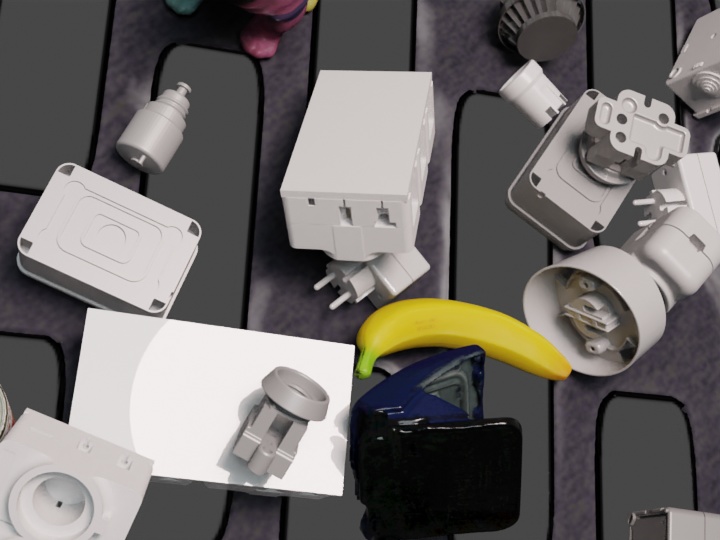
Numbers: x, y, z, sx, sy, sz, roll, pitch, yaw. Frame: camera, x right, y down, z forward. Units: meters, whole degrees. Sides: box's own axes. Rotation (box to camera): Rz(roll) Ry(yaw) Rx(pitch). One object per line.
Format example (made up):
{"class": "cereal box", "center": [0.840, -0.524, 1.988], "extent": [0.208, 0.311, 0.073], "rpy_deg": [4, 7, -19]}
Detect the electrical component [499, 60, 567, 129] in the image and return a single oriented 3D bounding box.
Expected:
{"class": "electrical component", "center": [0.147, -0.147, 0.909], "extent": [0.046, 0.040, 0.040], "rpy_deg": [44, 68, -6]}

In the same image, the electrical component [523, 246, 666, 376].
{"class": "electrical component", "center": [0.184, 0.032, 0.837], "extent": [0.064, 0.099, 0.099], "rpy_deg": [-28, 83, -27]}

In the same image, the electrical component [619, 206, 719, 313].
{"class": "electrical component", "center": [0.239, -0.003, 0.860], "extent": [0.053, 0.095, 0.059], "rpy_deg": [45, 68, 0]}

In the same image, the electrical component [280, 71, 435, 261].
{"class": "electrical component", "center": [0.003, -0.080, 0.798], "extent": [0.089, 0.061, 0.150], "rpy_deg": [3, 44, 10]}

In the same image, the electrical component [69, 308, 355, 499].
{"class": "electrical component", "center": [-0.105, 0.098, 0.755], "extent": [0.186, 0.060, 0.105], "rpy_deg": [9, 72, -13]}

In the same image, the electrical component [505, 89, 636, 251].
{"class": "electrical component", "center": [0.181, -0.081, 0.888], "extent": [0.078, 0.057, 0.113], "rpy_deg": [37, 68, -2]}

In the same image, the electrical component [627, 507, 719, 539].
{"class": "electrical component", "center": [0.242, 0.231, 0.810], "extent": [0.061, 0.061, 0.096], "rpy_deg": [10, 72, -12]}

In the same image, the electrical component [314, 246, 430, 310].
{"class": "electrical component", "center": [0.000, 0.000, 0.819], "extent": [0.077, 0.047, 0.065], "rpy_deg": [-37, 86, -22]}

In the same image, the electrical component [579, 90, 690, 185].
{"class": "electrical component", "center": [0.207, -0.100, 0.837], "extent": [0.078, 0.057, 0.058], "rpy_deg": [19, 70, -9]}

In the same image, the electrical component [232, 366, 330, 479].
{"class": "electrical component", "center": [-0.051, 0.097, 0.699], "extent": [0.048, 0.066, 0.055], "rpy_deg": [30, 102, -5]}

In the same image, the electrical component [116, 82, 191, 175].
{"class": "electrical component", "center": [-0.152, -0.108, 0.813], "extent": [0.040, 0.040, 0.078], "rpy_deg": [29, 68, -6]}

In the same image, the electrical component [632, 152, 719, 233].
{"class": "electrical component", "center": [0.266, -0.051, 0.909], "extent": [0.076, 0.047, 0.083], "rpy_deg": [-6, 75, -16]}

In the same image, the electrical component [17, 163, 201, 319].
{"class": "electrical component", "center": [-0.179, -0.015, 0.769], "extent": [0.113, 0.057, 0.078], "rpy_deg": [25, 69, -7]}

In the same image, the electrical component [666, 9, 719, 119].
{"class": "electrical component", "center": [0.324, -0.190, 0.939], "extent": [0.048, 0.100, 0.099], "rpy_deg": [37, 68, -16]}

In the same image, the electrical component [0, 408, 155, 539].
{"class": "electrical component", "center": [-0.201, 0.177, 0.667], "extent": [0.089, 0.061, 0.150], "rpy_deg": [24, 100, -8]}
